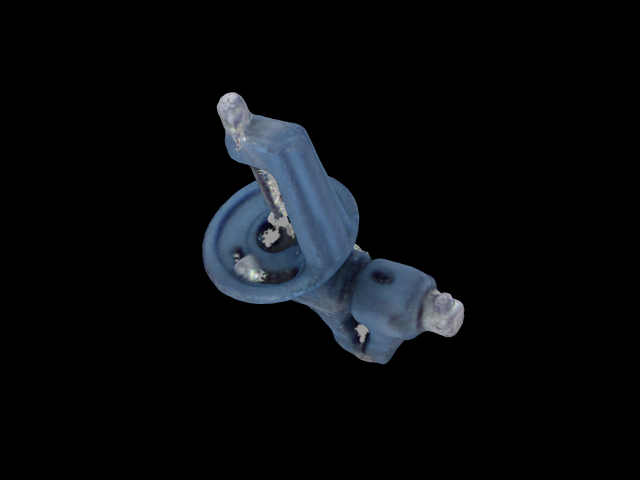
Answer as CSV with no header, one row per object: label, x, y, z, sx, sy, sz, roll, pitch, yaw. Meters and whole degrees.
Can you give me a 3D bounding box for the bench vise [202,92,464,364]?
bench vise,0.006,-0.009,0.406,0.207,0.220,0.121,9,60,5
